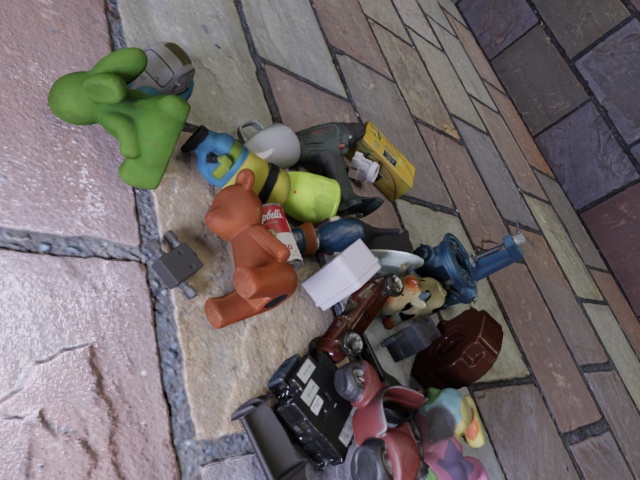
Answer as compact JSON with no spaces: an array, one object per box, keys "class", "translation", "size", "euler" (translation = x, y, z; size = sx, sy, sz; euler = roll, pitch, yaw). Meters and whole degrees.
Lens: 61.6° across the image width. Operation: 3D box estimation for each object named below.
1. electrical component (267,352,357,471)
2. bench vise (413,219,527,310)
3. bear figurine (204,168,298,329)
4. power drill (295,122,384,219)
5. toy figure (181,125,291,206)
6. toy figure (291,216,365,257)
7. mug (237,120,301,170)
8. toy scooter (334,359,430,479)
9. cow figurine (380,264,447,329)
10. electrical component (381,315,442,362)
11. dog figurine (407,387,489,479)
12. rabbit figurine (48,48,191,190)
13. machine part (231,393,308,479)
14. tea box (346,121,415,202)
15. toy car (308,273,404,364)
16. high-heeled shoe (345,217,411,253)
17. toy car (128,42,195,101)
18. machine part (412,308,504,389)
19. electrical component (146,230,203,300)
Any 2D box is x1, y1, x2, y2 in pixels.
[{"class":"electrical component","translation":[-0.007,0.221,0.728],"size":[0.134,0.058,0.115],"euler":[51,31,-4]},{"class":"bench vise","translation":[0.307,0.058,1.078],"size":[0.223,0.241,0.129],"euler":[44,33,-28]},{"class":"bear figurine","translation":[-0.113,0.004,0.740],"size":[0.132,0.120,0.196],"euler":[-11,67,-50]},{"class":"power drill","translation":[0.048,-0.146,1.077],"size":[0.232,0.086,0.207],"euler":[-13,77,-42]},{"class":"toy figure","translation":[-0.127,-0.110,0.848],"size":[0.180,0.089,0.082],"euler":[41,41,-23]},{"class":"toy figure","translation":[-0.001,-0.001,0.906],"size":[0.154,0.057,0.064],"euler":[-7,64,-16]},{"class":"mug","translation":[-0.102,-0.160,0.936],"size":[0.109,0.081,0.107],"euler":[52,41,-2]},{"class":"toy scooter","translation":[0.097,0.245,0.707],"size":[0.135,0.075,0.184],"euler":[10,50,-33]},{"class":"cow figurine","translation":[0.165,0.104,0.977],"size":[0.195,0.127,0.085],"euler":[5,52,-49]},{"class":"electrical component","translation":[0.156,0.178,0.947],"size":[0.119,0.075,0.048],"euler":[-13,71,-59]},{"class":"dog figurine","translation":[0.142,0.321,0.763],"size":[0.219,0.109,0.191],"euler":[-1,83,-46]},{"class":"rabbit figurine","translation":[-0.266,-0.163,0.698],"size":[0.170,0.159,0.121],"euler":[22,53,-17]},{"class":"machine part","translation":[-0.059,0.259,0.650],"size":[0.084,0.039,0.139],"euler":[-11,71,-48]},{"class":"tea box","translation":[0.142,-0.184,1.259],"size":[0.169,0.068,0.098],"euler":[42,35,-18]},{"class":"toy car","translation":[0.057,0.114,0.833],"size":[0.053,0.089,0.202],"euler":[51,51,-10]},{"class":"high-heeled shoe","translation":[0.101,0.015,1.063],"size":[0.248,0.145,0.086],"euler":[49,39,-65]},{"class":"toy car","translation":[-0.242,-0.249,0.824],"size":[0.109,0.103,0.162],"euler":[49,36,-9]},{"class":"machine part","translation":[0.242,0.196,0.955],"size":[0.056,0.179,0.179],"euler":[47,34,-7]},{"class":"electrical component","translation":[-0.186,0.033,0.711],"size":[0.094,0.021,0.063],"euler":[52,33,-2]}]
